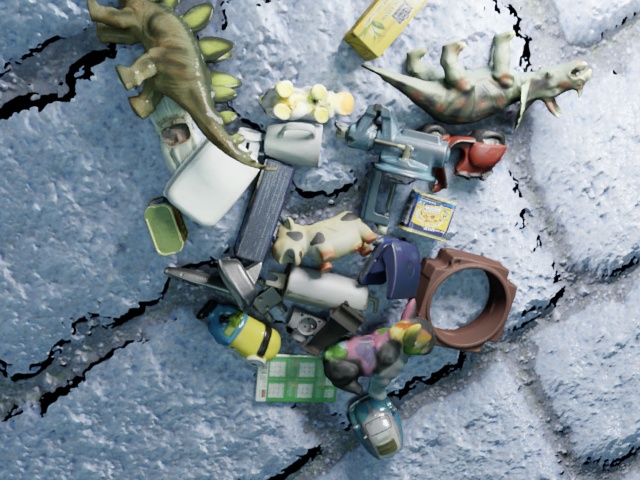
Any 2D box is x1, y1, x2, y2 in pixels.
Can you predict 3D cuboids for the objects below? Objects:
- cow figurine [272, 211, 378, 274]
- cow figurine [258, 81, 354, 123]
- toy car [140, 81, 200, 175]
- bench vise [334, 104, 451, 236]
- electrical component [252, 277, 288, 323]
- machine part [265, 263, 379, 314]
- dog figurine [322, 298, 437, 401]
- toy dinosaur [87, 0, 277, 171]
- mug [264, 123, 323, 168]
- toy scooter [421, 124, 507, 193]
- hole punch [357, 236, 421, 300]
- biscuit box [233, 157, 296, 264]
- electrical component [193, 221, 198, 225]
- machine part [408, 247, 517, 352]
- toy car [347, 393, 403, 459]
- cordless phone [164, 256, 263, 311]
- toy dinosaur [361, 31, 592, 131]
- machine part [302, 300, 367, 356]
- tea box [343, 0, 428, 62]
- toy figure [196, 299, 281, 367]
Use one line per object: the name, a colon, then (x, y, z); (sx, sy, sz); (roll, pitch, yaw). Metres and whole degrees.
cow figurine: (-0.002, -0.003, 1.053); (0.195, 0.127, 0.085); (-20, 149, -18)
cow figurine: (-0.025, -0.251, 1.001); (0.167, 0.098, 0.068); (-2, 99, -28)
toy car: (-0.266, -0.206, 0.982); (0.073, 0.056, 0.201); (-18, 107, -5)
bench vise: (0.122, -0.131, 1.028); (0.224, 0.129, 0.240); (13, 103, 1)
electrical component: (-0.111, 0.123, 1.108); (0.063, 0.021, 0.094); (-35, 107, 1)
machine part: (0.008, 0.102, 1.094); (0.243, 0.079, 0.079); (15, 101, -12)
dog figurine: (0.124, 0.211, 1.087); (0.191, 0.108, 0.219); (20, 123, -13)
toy dinosaur: (-0.240, -0.293, 0.900); (0.198, 0.105, 0.471); (-27, 86, -11)
mug: (-0.051, -0.183, 1.000); (0.107, 0.109, 0.081); (5, 78, -1)
toy scooter: (0.279, -0.158, 1.075); (0.184, 0.075, 0.135); (4, 103, -7)
hole punch: (0.152, 0.057, 1.073); (0.142, 0.092, 0.115); (5, 113, -50)
biscuit box: (-0.110, -0.056, 1.044); (0.063, 0.059, 0.202); (18, 100, -14)
electrical component: (-0.222, -0.078, 1.031); (0.102, 0.045, 0.078); (-23, 78, -6)
machine part: (0.301, 0.129, 1.145); (0.201, 0.087, 0.200); (14, 102, -11)
toy car: (0.131, 0.423, 1.182); (0.109, 0.103, 0.161); (-22, 104, -2)
cordless phone: (-0.207, 0.070, 1.019); (0.184, 0.146, 0.088); (14, 76, -7)
toy dinosaur: (0.287, -0.286, 1.028); (0.405, 0.131, 0.192); (-12, 105, 0)
machine part: (0.024, 0.182, 1.081); (0.139, 0.039, 0.084); (-40, 125, 15)
tea box: (0.127, -0.412, 0.974); (0.068, 0.098, 0.169); (38, 97, -15)
toy figure: (-0.161, 0.184, 1.086); (0.180, 0.082, 0.089); (42, 96, -14)
